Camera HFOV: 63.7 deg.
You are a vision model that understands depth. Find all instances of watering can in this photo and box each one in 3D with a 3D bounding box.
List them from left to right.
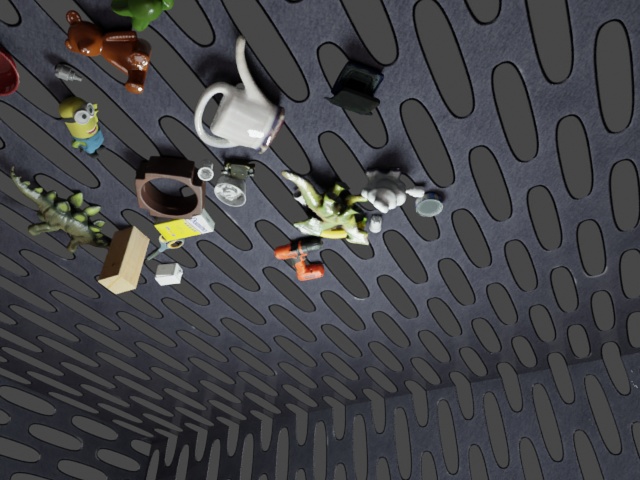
[{"bbox_3d":[-0.191,-0.348,1.332,0.223,0.106,0.341,19,138,-23],"label":"watering can"}]

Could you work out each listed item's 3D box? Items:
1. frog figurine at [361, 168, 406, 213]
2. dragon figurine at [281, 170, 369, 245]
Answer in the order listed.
[{"bbox_3d":[0.195,-0.133,1.551,0.137,0.163,0.120,12,141,-14],"label":"frog figurine"},{"bbox_3d":[0.005,-0.082,1.638,0.408,0.125,0.238,23,134,-24],"label":"dragon figurine"}]
